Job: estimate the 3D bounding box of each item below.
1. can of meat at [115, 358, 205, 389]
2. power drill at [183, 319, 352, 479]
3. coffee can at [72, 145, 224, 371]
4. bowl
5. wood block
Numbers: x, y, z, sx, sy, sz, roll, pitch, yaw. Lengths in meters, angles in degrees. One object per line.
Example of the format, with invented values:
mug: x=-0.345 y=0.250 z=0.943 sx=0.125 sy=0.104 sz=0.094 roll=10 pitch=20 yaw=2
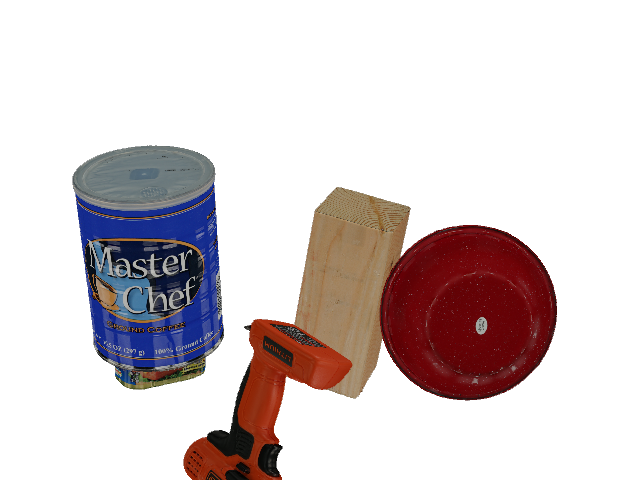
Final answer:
can of meat: x=-0.170 y=0.106 z=1.139 sx=0.101 sy=0.084 sz=0.058 roll=-8 pitch=19 yaw=-35
power drill: x=-0.040 y=0.180 z=0.978 sx=0.057 sy=0.188 sz=0.185 roll=14 pitch=11 yaw=-47
coffee can: x=-0.127 y=0.012 z=0.803 sx=0.103 sy=0.140 sz=0.103 roll=-1 pitch=27 yaw=0
bowl: x=0.135 y=0.069 z=0.938 sx=0.162 sy=0.162 sz=0.055 roll=0 pitch=7 yaw=-2
wood block: x=0.030 y=0.058 z=1.196 sx=0.090 sy=0.206 sz=0.090 roll=16 pitch=24 yaw=13
